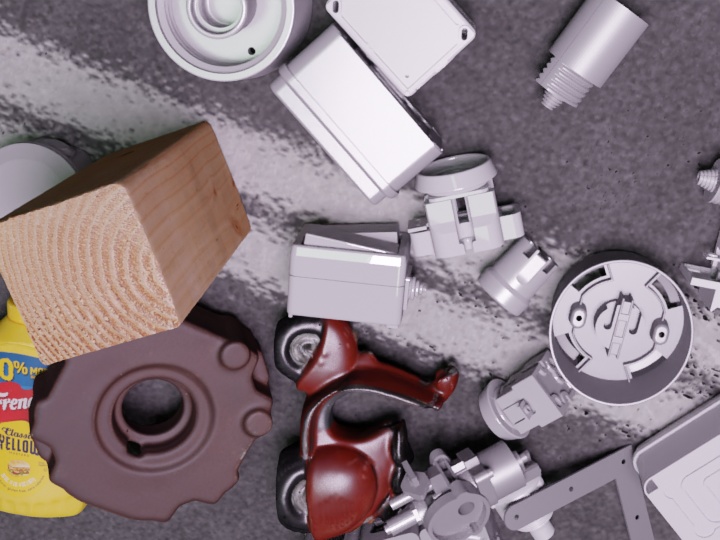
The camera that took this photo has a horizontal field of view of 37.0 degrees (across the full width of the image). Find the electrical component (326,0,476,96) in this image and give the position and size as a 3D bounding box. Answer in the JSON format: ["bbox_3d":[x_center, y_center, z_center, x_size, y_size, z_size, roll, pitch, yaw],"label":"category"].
[{"bbox_3d":[0.024,-0.172,0.711,0.062,0.061,0.096,-41,99,16],"label":"electrical component"}]

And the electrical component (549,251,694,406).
[{"bbox_3d":[0.182,0.038,0.759,0.099,0.064,0.099,2,108,6],"label":"electrical component"}]

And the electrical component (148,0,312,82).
[{"bbox_3d":[-0.090,-0.178,0.722,0.108,0.060,0.108,2,108,6],"label":"electrical component"}]

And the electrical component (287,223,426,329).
[{"bbox_3d":[0.000,0.000,0.768,0.096,0.061,0.061,6,108,4],"label":"electrical component"}]

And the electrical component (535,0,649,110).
[{"bbox_3d":[0.149,-0.142,0.716,0.043,0.043,0.081,34,108,-5],"label":"electrical component"}]

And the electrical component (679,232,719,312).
[{"bbox_3d":[0.270,-0.002,0.749,0.081,0.042,0.063,11,105,2],"label":"electrical component"}]

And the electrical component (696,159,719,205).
[{"bbox_3d":[0.270,-0.055,0.730,0.081,0.043,0.043,11,108,3],"label":"electrical component"}]

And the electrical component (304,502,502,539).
[{"bbox_3d":[0.037,0.236,0.839,0.150,0.061,0.089,-18,105,11],"label":"electrical component"}]

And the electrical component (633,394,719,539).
[{"bbox_3d":[0.267,0.141,0.786,0.113,0.057,0.078,-37,101,15],"label":"electrical component"}]

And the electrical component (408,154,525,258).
[{"bbox_3d":[0.070,-0.046,0.748,0.078,0.058,0.057,-11,109,8],"label":"electrical component"}]

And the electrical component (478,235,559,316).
[{"bbox_3d":[0.114,0.003,0.769,0.040,0.040,0.046,40,101,-7],"label":"electrical component"}]

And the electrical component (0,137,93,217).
[{"bbox_3d":[-0.232,-0.056,0.781,0.080,0.051,0.080,2,108,6],"label":"electrical component"}]

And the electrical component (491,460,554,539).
[{"bbox_3d":[0.127,0.179,0.822,0.048,0.048,0.062,-28,109,14],"label":"electrical component"}]

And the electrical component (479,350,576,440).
[{"bbox_3d":[0.121,0.094,0.788,0.055,0.066,0.048,-36,93,32],"label":"electrical component"}]

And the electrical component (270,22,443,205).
[{"bbox_3d":[-0.001,-0.106,0.726,0.057,0.078,0.113,-40,100,13],"label":"electrical component"}]
